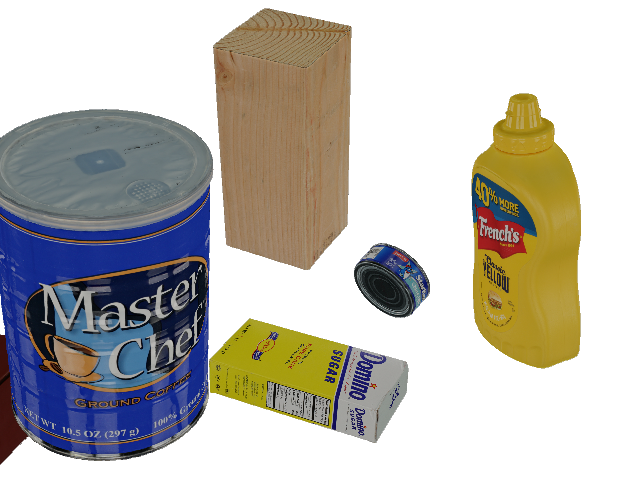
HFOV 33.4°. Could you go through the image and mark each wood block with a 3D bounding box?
[{"bbox_3d":[-0.031,-0.089,0.958,0.091,0.206,0.090,17,39,22],"label":"wood block"}]

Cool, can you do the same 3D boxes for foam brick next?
[{"bbox_3d":[-0.213,0.101,0.677,0.053,0.051,0.078,6,29,22],"label":"foam brick"}]

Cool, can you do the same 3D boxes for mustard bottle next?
[{"bbox_3d":[0.144,-0.011,0.756,0.058,0.192,0.096,-16,29,-19],"label":"mustard bottle"}]

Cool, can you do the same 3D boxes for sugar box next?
[{"bbox_3d":[-0.011,0.133,1.040,0.176,0.048,0.093,11,28,19],"label":"sugar box"}]

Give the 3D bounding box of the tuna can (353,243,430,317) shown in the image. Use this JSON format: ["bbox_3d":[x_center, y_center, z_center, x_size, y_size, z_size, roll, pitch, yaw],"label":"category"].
[{"bbox_3d":[0.080,0.047,1.217,0.086,0.086,0.033,0,38,51],"label":"tuna can"}]

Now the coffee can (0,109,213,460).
[{"bbox_3d":[-0.105,0.021,0.522,0.103,0.140,0.103,3,33,-2],"label":"coffee can"}]
